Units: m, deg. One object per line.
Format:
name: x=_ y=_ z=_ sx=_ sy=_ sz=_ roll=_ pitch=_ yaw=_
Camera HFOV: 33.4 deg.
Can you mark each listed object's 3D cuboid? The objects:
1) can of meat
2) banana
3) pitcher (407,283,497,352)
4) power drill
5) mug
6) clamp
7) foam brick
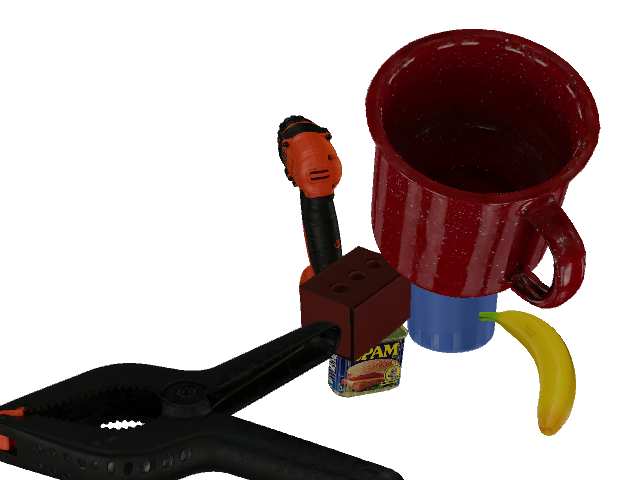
can of meat: x=0.061 y=0.155 z=1.418 sx=0.102 sy=0.084 sz=0.057 roll=-6 pitch=26 yaw=-22
banana: x=0.233 y=0.131 z=1.135 sx=0.069 sy=0.037 sz=0.198 roll=-25 pitch=34 yaw=3
pitcher: x=0.168 y=0.006 z=1.299 sx=0.149 sy=0.243 sz=0.145 roll=1 pitch=23 yaw=9
power drill: x=-0.007 y=-0.026 z=1.077 sx=0.057 sy=0.187 sz=0.184 roll=-11 pitch=20 yaw=-3
mug: x=0.070 y=-0.020 z=0.450 sx=0.093 sy=0.117 sz=0.081 roll=-27 pitch=-30 yaw=-18
clamp: x=-0.068 y=0.091 z=0.577 sx=0.210 sy=0.036 sz=0.164 roll=0 pitch=24 yaw=-5
foam brick: x=0.028 y=0.048 z=0.828 sx=0.053 sy=0.051 sz=0.078 roll=20 pitch=36 yaw=33
